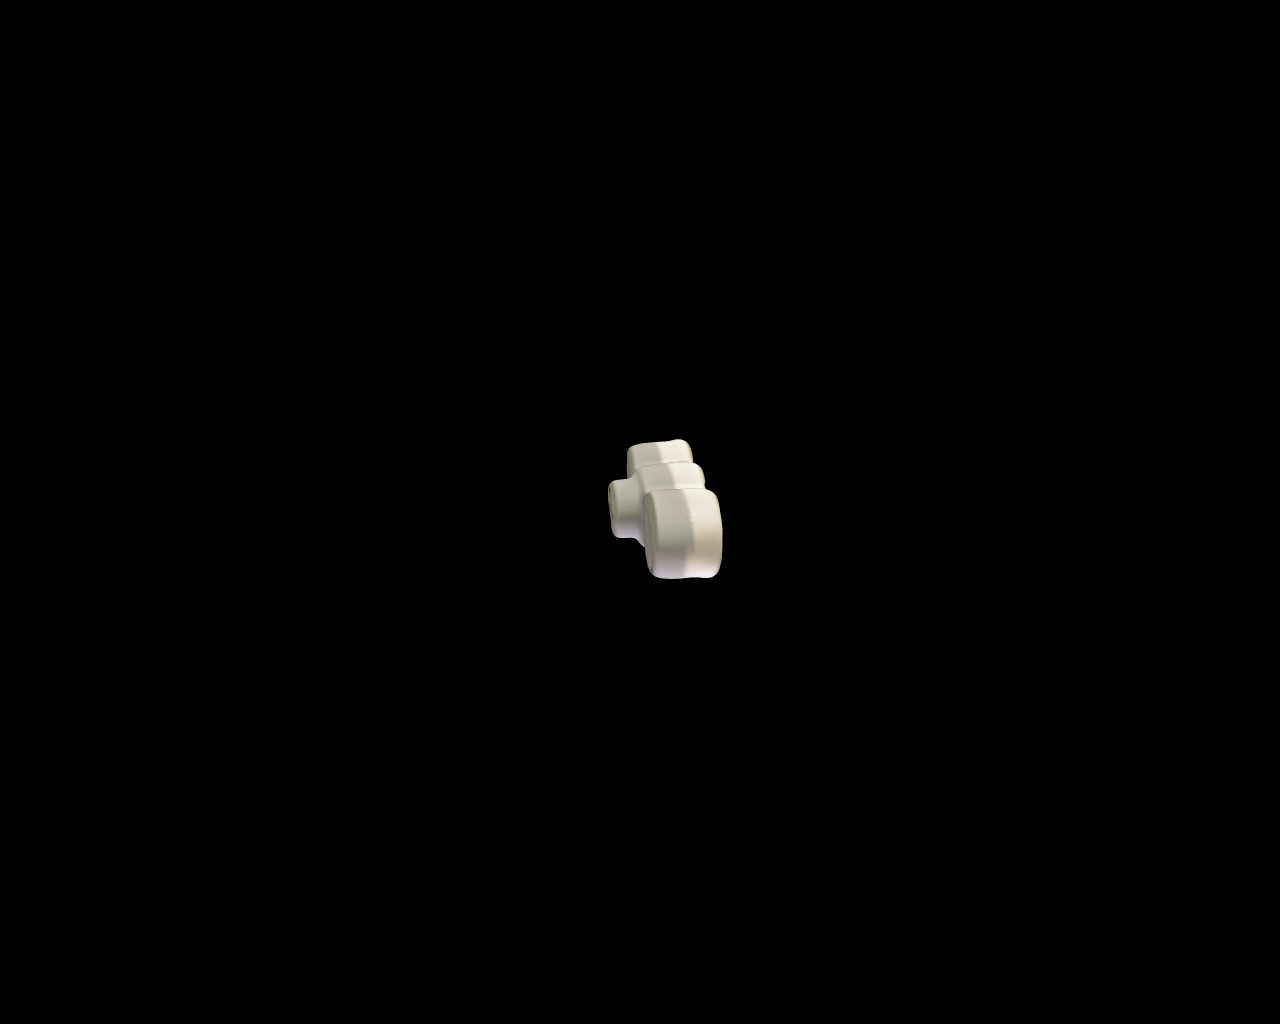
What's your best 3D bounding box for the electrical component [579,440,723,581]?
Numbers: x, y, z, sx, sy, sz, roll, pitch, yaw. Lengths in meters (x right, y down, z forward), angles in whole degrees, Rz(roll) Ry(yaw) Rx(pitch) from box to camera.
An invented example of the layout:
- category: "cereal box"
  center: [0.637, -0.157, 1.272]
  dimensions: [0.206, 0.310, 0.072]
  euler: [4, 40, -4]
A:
- category: "electrical component"
  center: [0.001, -0.003, 0.650]
  dimensions: [0.074, 0.052, 0.138]
  euler: [-3, 22, -7]
